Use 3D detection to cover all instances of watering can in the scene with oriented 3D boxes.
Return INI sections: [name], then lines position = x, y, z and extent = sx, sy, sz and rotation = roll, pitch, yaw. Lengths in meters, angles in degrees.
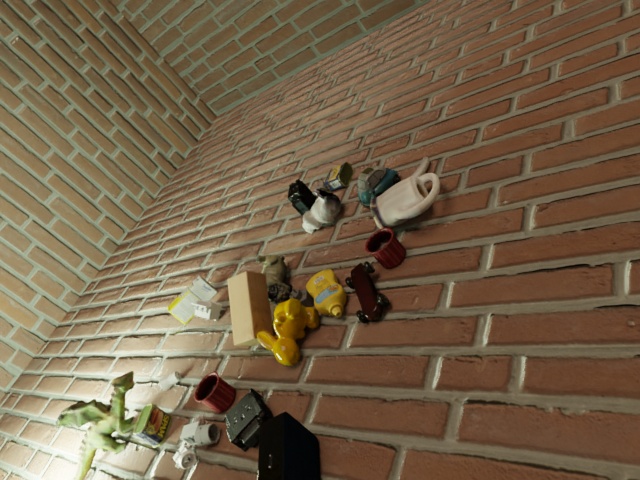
[watering can]
position = 0.262, -0.140, 1.567
extent = 0.222, 0.103, 0.355
rotation = -30, 19, 21

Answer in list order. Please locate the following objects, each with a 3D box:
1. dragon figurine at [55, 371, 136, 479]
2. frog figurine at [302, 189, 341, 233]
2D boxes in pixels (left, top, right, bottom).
[dragon figurine]
position = -0.728, 0.598, 1.642
extent = 0.414, 0.239, 0.123
rotation = -47, 33, -13
[frog figurine]
position = 0.006, -0.092, 1.836
extent = 0.139, 0.122, 0.157
rotation = 37, 117, 53
